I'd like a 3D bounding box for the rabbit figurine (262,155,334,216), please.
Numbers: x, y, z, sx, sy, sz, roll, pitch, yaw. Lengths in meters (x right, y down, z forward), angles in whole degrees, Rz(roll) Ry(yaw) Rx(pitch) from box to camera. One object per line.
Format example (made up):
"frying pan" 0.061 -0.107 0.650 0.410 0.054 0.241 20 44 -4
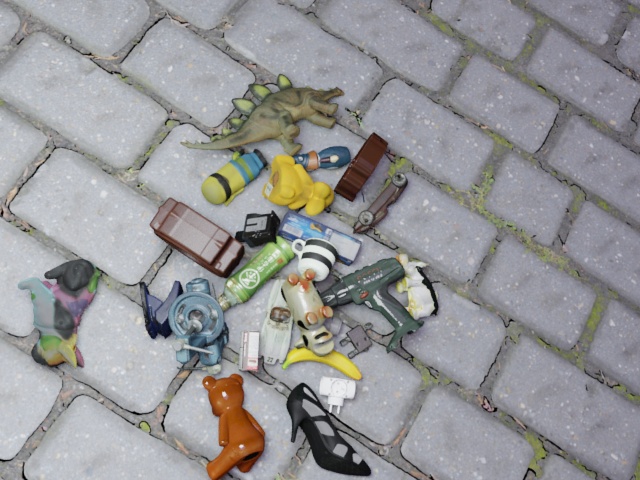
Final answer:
"rabbit figurine" -0.033 -0.125 1.314 0.173 0.163 0.121 16 99 -33

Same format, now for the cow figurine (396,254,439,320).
"cow figurine" 0.245 0.111 1.341 0.098 0.068 0.167 -9 82 -17

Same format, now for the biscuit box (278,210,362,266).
"biscuit box" -0.003 -0.004 1.331 0.203 0.063 0.059 24 75 -2

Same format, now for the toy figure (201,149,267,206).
"toy figure" -0.213 -0.159 1.320 0.180 0.089 0.082 -38 78 -13

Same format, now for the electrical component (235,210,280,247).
"electrical component" -0.158 -0.025 1.291 0.119 0.047 0.075 -4 57 21

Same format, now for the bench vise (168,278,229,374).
"bench vise" -0.262 0.203 1.138 0.129 0.240 0.223 4 100 2

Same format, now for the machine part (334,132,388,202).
"machine part" 0.104 -0.180 1.339 0.056 0.179 0.179 32 74 -3

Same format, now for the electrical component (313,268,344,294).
"electrical component" 0.014 0.114 1.315 0.102 0.045 0.078 -21 80 -13

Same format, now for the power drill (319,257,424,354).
"power drill" 0.127 0.163 1.268 0.232 0.086 0.207 -34 71 -8

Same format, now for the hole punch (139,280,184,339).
"hole punch" -0.350 0.156 1.206 0.092 0.142 0.116 -6 66 -15

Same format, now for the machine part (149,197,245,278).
"machine part" -0.274 0.002 1.213 0.201 0.201 0.087 34 77 -1

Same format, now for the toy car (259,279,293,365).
"toy car" -0.098 0.192 1.272 0.073 0.056 0.201 14 75 -6

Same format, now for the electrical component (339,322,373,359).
"electrical component" 0.097 0.242 1.310 0.094 0.021 0.063 -32 84 -16

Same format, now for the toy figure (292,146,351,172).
"toy figure" 0.000 -0.206 1.379 0.154 0.064 0.058 -11 80 -11

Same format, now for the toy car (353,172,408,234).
"toy car" 0.156 -0.088 1.363 0.053 0.089 0.202 39 73 5

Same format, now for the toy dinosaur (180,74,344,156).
"toy dinosaur" -0.115 -0.303 1.343 0.199 0.105 0.471 42 55 20

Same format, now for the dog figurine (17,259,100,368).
"dog figurine" -0.551 0.171 1.181 0.191 0.108 0.219 -25 86 -17

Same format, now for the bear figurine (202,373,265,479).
"bear figurine" -0.204 0.402 1.187 0.132 0.120 0.196 -52 56 24

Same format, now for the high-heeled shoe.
"high-heeled shoe" 0.023 0.438 1.243 0.248 0.086 0.145 34 42 -18

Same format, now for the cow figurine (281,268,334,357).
"cow figurine" -0.029 0.173 1.220 0.085 0.127 0.195 -20 78 -30
